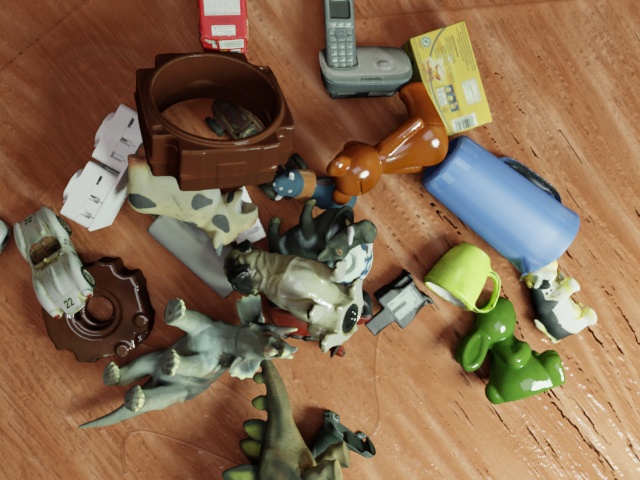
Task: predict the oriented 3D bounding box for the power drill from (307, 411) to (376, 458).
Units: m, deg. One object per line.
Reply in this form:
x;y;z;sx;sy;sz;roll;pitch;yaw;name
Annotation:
0.005;0.422;0.954;0.232;0.086;0.207;40;99;-6;power drill

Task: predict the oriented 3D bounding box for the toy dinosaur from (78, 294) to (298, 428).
-0.210;0.204;0.869;0.405;0.131;0.192;-35;145;29;toy dinosaur

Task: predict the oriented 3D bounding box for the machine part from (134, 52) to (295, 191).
-0.148;-0.172;0.754;0.201;0.087;0.201;-9;57;-21;machine part

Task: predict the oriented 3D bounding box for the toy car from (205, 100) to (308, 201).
-0.101;-0.155;0.883;0.089;0.053;0.202;-39;98;-3;toy car

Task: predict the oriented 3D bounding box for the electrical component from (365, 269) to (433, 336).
0.130;0.116;0.938;0.119;0.048;0.075;-43;99;1;electrical component

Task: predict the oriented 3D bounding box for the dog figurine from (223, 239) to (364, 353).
-0.042;0.080;0.830;0.121;0.191;0.172;-52;140;-31;dog figurine

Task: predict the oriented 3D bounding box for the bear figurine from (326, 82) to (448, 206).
0.095;-0.143;0.848;0.196;0.120;0.132;-20;54;2;bear figurine

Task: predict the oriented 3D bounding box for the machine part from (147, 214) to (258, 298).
-0.194;0.014;0.880;0.243;0.079;0.079;42;91;-9;machine part

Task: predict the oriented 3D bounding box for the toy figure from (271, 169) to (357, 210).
-0.012;-0.082;0.876;0.154;0.058;0.064;14;105;-31;toy figure

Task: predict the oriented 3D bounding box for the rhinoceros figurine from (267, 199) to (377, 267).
-0.002;-0.003;0.851;0.190;0.073;0.112;-16;61;29;rhinoceros figurine

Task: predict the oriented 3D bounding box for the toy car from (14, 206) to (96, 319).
-0.412;0.032;0.829;0.073;0.056;0.202;-34;61;-6;toy car

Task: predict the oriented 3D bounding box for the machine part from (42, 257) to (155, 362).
-0.365;0.115;0.886;0.179;0.056;0.179;0;96;-4;machine part

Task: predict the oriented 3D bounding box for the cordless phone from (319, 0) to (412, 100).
0.069;-0.324;0.865;0.147;0.089;0.184;-3;93;-5;cordless phone

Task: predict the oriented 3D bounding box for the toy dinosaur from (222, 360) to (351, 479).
-0.052;0.381;0.855;0.199;0.105;0.471;-11;70;11;toy dinosaur

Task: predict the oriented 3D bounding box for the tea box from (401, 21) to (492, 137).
0.208;-0.259;0.891;0.098;0.068;0.169;-18;97;-3;tea box

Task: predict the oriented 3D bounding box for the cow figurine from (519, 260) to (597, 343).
0.408;0.098;0.957;0.098;0.068;0.167;-35;98;5;cow figurine

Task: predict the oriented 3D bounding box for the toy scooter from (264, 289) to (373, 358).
-0.004;0.141;0.915;0.184;0.075;0.135;4;121;4;toy scooter

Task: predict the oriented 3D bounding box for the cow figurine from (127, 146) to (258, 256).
-0.189;-0.055;0.800;0.195;0.085;0.127;14;117;-8;cow figurine

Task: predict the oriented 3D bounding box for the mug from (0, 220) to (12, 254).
-0.554;-0.005;0.842;0.107;0.081;0.109;22;89;-17;mug

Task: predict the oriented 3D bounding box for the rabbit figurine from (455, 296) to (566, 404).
0.319;0.190;0.951;0.159;0.121;0.170;-21;80;4;rabbit figurine
